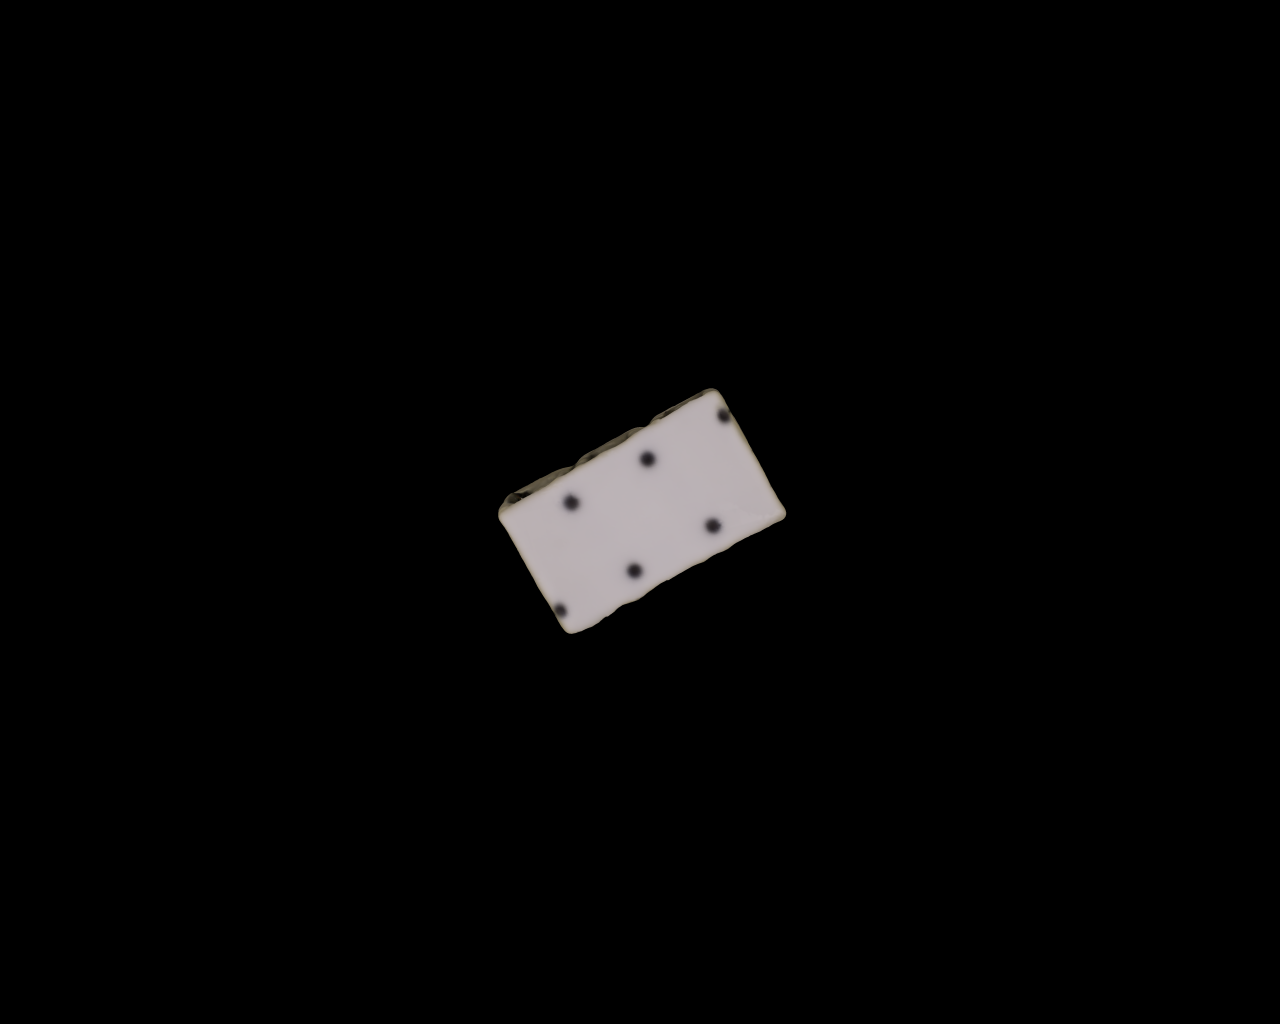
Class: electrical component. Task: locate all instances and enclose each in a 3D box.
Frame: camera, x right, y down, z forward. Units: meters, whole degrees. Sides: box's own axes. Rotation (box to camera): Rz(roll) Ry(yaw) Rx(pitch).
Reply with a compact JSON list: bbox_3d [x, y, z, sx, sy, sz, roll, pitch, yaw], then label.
[{"bbox_3d":[0.001,-0.003,0.650,0.150,0.089,0.062,-28,7,4],"label":"electrical component"}]
